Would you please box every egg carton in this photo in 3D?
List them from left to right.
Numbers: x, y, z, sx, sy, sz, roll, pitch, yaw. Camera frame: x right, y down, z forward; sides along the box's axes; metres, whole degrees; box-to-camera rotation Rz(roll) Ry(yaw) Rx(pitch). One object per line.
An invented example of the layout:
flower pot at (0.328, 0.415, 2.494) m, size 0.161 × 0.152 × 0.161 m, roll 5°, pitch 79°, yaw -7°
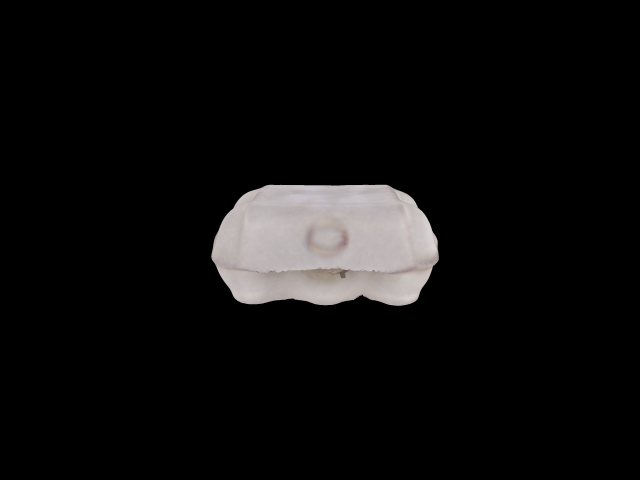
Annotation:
egg carton at (0.004, 0.001, 0.400) m, size 0.150 × 0.069 × 0.107 m, roll 0°, pitch 15°, yaw 0°
